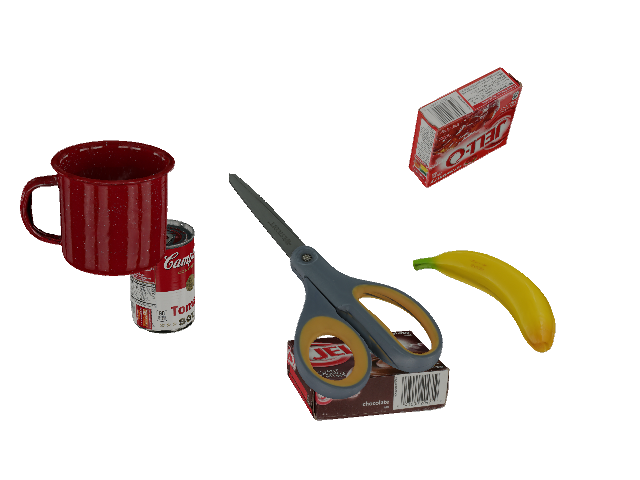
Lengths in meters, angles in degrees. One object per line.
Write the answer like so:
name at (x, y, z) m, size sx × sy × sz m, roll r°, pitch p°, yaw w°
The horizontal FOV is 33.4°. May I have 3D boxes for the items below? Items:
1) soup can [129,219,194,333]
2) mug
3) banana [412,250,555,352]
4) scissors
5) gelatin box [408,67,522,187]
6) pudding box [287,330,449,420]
soup can at (-0.165, 0.038, 1.117) m, size 0.068 × 0.102 × 0.068 m, roll 2°, pitch 25°, yaw -1°
mug at (-0.172, -0.024, 0.826) m, size 0.117 × 0.081 × 0.093 m, roll -3°, pitch 25°, yaw -16°
banana at (0.177, 0.053, 1.061) m, size 0.069 × 0.037 × 0.198 m, roll -33°, pitch 36°, yaw -18°
scissors at (-0.016, 0.029, 0.664) m, size 0.202 × 0.016 × 0.096 m, roll 33°, pitch 55°, yaw 27°
gelatin box at (0.117, -0.091, 0.866) m, size 0.089 × 0.030 × 0.073 m, roll -28°, pitch -29°, yaw -21°
pudding box at (0.036, 0.108, 0.868) m, size 0.113 × 0.039 × 0.090 m, roll -1°, pitch 17°, yaw -16°
